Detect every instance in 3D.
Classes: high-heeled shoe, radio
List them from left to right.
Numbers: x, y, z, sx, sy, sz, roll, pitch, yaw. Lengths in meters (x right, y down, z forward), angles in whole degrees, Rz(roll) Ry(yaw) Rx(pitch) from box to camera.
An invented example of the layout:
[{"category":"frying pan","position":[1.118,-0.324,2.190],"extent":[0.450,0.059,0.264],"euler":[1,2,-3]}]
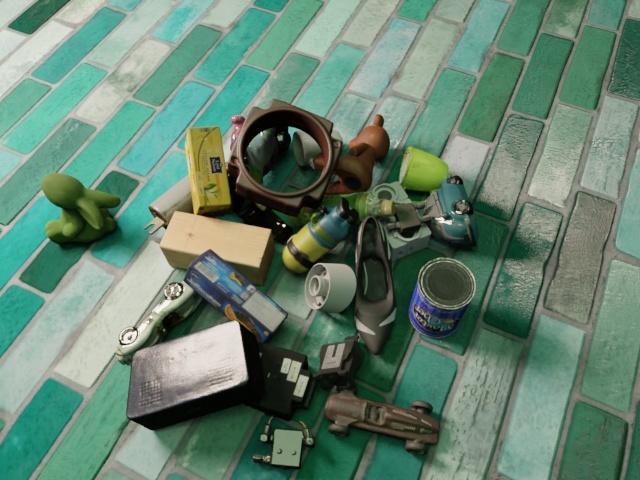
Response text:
[{"category":"radio","position":[-0.219,0.234,0.941],"extent":[0.230,0.073,0.131],"euler":[-19,53,8]},{"category":"high-heeled shoe","position":[0.105,0.080,1.023],"extent":[0.086,0.145,0.249],"euler":[-4,57,0]}]

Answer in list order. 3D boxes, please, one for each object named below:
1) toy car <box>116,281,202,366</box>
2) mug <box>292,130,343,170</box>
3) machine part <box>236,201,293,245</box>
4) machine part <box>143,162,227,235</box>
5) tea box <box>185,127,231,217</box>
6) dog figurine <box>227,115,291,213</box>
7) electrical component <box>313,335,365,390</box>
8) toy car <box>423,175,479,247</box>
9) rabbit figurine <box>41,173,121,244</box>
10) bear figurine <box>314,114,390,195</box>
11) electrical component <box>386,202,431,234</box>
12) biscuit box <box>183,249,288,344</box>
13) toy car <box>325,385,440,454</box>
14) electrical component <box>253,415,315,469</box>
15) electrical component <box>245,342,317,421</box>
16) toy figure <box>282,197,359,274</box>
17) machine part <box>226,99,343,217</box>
[{"category":"toy car","position":[-0.305,0.156,1.025],"extent":[0.056,0.073,0.202],"euler":[32,64,19]},{"category":"mug","position":[0.002,-0.211,1.242],"extent":[0.107,0.080,0.110],"euler":[-15,54,-19]},{"category":"machine part","position":[-0.115,-0.043,1.161],"extent":[0.084,0.039,0.139],"euler":[-34,54,-24]},{"category":"machine part","position":[-0.287,-0.097,1.179],"extent":[0.079,0.079,0.243],"euler":[36,66,21]},{"category":"tea box","position":[-0.233,-0.138,1.112],"extent":[0.068,0.098,0.169],"euler":[-7,81,-19]},{"category":"dog figurine","position":[-0.141,-0.165,1.195],"extent":[0.109,0.191,0.219],"euler":[-1,81,22]},{"category":"electrical component","position":[0.041,0.211,0.979],"extent":[0.075,0.047,0.119],"euler":[-13,36,33]},{"category":"toy car","position":[0.269,-0.056,1.130],"extent":[0.103,0.109,0.162],"euler":[-17,49,11]},{"category":"rabbit figurine","position":[-0.504,-0.065,1.108],"extent":[0.159,0.170,0.121],"euler":[14,60,11]},{"category":"bear figurine","position":[0.081,-0.190,1.206],"extent":[0.132,0.120,0.196],"euler":[4,49,20]},{"category":"electrical component","position":[0.176,-0.047,1.096],"extent":[0.094,0.021,0.063],"euler":[-14,59,-7]},{"category":"biscuit box","position":[-0.161,0.108,1.018],"extent":[0.203,0.062,0.059],"euler":[39,48,2]},{"category":"toy car","position":[0.108,0.310,0.938],"extent":[0.202,0.053,0.089],"euler":[11,56,9]},{"category":"electrical component","position":[-0.059,0.348,0.920],"extent":[0.102,0.045,0.078],"euler":[9,58,6]},{"category":"electrical component","position":[-0.076,0.256,0.970],"extent":[0.134,0.058,0.115],"euler":[16,62,11]},{"category":"toy figure","position":[-0.005,-0.006,1.068],"extent":[0.082,0.180,0.089],"euler":[53,28,6]},{"category":"machine part","position":[-0.069,-0.163,1.070],"extent":[0.201,0.087,0.201],"euler":[22,78,-1]}]
